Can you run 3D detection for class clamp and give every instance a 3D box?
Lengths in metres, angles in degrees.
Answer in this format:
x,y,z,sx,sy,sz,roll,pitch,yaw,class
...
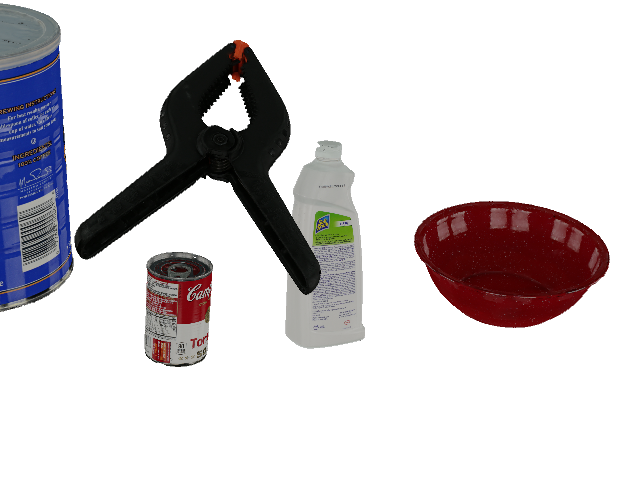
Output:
x,y,z,sx,sy,sz,roll,pitch,yaw,class
-0.063,-0.055,0.759,0.164,0.210,0.036,16,-34,0,clamp

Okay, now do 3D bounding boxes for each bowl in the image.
x,y,z,sx,sy,sz,roll,pitch,yaw,class
0.157,0.026,0.899,0.162,0.055,0.162,1,29,-1,bowl

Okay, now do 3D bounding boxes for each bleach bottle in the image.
x,y,z,sx,sy,sz,roll,pitch,yaw,class
0.011,0.003,1.310,0.102,0.251,0.068,-7,20,-30,bleach bottle

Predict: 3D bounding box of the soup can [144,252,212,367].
x,y,z,sx,sy,sz,roll,pitch,yaw,class
-0.149,0.072,1.110,0.068,0.102,0.068,5,21,-2,soup can

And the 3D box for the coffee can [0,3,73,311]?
x,y,z,sx,sy,sz,roll,pitch,yaw,class
-0.188,-0.046,0.573,0.103,0.140,0.103,3,28,-2,coffee can
